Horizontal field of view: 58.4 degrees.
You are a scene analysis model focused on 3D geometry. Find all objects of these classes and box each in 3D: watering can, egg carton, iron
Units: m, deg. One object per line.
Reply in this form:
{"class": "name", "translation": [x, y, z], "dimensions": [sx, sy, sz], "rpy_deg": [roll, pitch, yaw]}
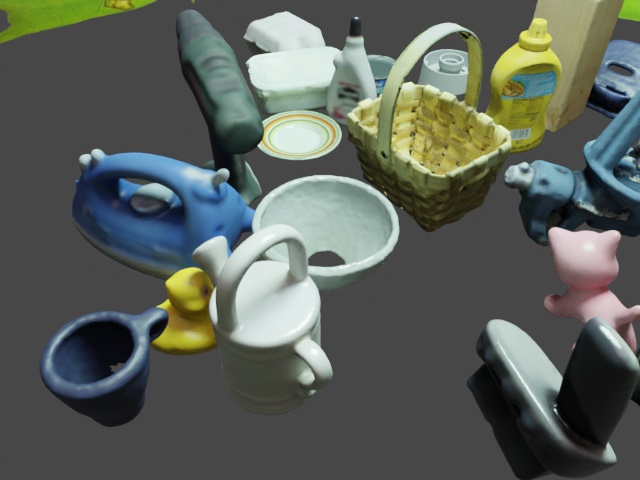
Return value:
{"class": "watering can", "translation": [-0.055, 0.063, 0.519], "dimensions": [0.172, 0.194, 0.101], "rpy_deg": [19, 47, 19]}
{"class": "egg carton", "translation": [-0.062, -0.358, 1.042], "dimensions": [0.107, 0.069, 0.150], "rpy_deg": [-30, 52, -28]}
{"class": "iron", "translation": [-0.203, -0.048, 0.671], "dimensions": [0.257, 0.141, 0.119], "rpy_deg": [13, 46, 13]}

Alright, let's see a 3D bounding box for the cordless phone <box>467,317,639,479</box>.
{"class": "cordless phone", "translation": [0.200, 0.106, 0.482], "dimensions": [0.094, 0.185, 0.147], "rpy_deg": [-15, 46, -14]}

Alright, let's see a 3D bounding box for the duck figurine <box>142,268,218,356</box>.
{"class": "duck figurine", "translation": [-0.137, 0.067, 0.593], "dimensions": [0.105, 0.086, 0.077], "rpy_deg": [-12, 45, -12]}

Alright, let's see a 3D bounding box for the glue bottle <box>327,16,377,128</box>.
{"class": "glue bottle", "translation": [0.049, -0.249, 0.856], "dimensions": [0.078, 0.173, 0.037], "rpy_deg": [12, 45, 13]}

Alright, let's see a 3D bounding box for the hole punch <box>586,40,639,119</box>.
{"class": "hole punch", "translation": [0.486, -0.260, 0.926], "dimensions": [0.101, 0.091, 0.108], "rpy_deg": [-31, 52, -28]}

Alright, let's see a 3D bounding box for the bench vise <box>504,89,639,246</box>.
{"class": "bench vise", "translation": [0.330, -0.084, 0.652], "dimensions": [0.207, 0.220, 0.121], "rpy_deg": [-12, 45, -12]}

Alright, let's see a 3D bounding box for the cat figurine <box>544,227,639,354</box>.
{"class": "cat figurine", "translation": [0.284, 0.045, 0.593], "dimensions": [0.067, 0.118, 0.127], "rpy_deg": [-11, 45, -11]}

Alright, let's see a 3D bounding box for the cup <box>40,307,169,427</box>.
{"class": "cup", "translation": [-0.186, 0.120, 0.532], "dimensions": [0.091, 0.095, 0.118], "rpy_deg": [33, 53, 29]}

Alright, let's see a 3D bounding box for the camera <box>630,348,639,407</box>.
{"class": "camera", "translation": [0.365, 0.127, 0.521], "dimensions": [0.136, 0.101, 0.143], "rpy_deg": [22, 48, 21]}

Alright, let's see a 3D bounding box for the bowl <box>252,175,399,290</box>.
{"class": "bowl", "translation": [0.006, 0.002, 0.668], "dimensions": [0.167, 0.075, 0.167], "rpy_deg": [0, 44, 0]}

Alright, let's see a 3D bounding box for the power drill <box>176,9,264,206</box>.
{"class": "power drill", "translation": [-0.130, -0.154, 0.733], "dimensions": [0.076, 0.208, 0.229], "rpy_deg": [-18, 47, -17]}
